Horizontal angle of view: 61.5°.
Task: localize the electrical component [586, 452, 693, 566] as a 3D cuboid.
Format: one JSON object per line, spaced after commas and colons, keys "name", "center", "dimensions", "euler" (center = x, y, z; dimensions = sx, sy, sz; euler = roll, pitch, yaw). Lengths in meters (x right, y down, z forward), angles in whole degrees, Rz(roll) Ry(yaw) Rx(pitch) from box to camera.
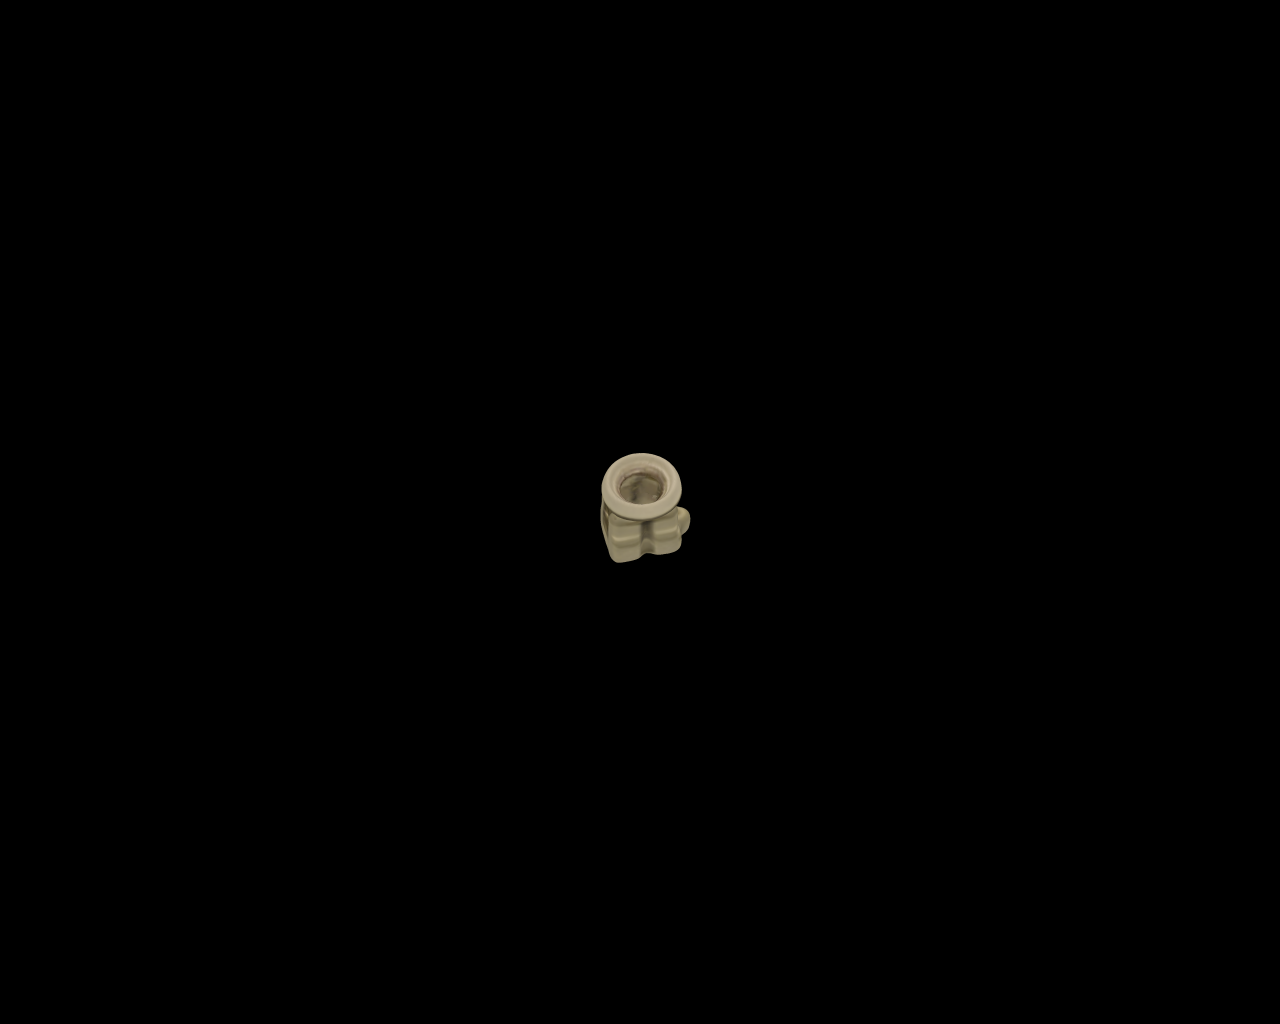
{"name": "electrical component", "center": [0.001, -0.003, 0.650], "dimensions": [0.066, 0.048, 0.055], "euler": [-12, -39, -10]}
